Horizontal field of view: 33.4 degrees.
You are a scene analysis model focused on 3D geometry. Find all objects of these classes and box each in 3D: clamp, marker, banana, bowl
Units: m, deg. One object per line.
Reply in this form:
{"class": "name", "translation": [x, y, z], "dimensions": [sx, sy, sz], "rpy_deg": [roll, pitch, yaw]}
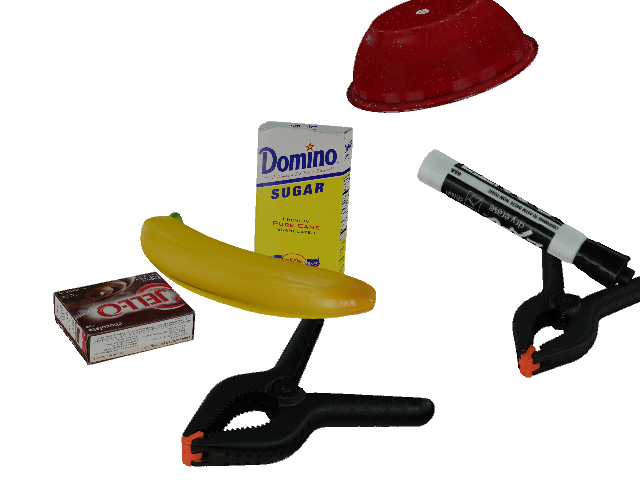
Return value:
{"class": "clamp", "translation": [0.233, 0.062, 1.037], "dimensions": [0.171, 0.039, 0.120], "rpy_deg": [-36, 43, -29]}
{"class": "marker", "translation": [0.104, -0.011, 0.546], "dimensions": [0.121, 0.020, 0.020], "rpy_deg": [32, 12, 20]}
{"class": "banana", "translation": [-0.057, 0.014, 0.697], "dimensions": [0.198, 0.037, 0.069], "rpy_deg": [22, 37, 37]}
{"class": "clamp", "translation": [-0.019, 0.140, 0.898], "dimensions": [0.209, 0.036, 0.165], "rpy_deg": [-27, 45, -36]}
{"class": "bowl", "translation": [0.092, -0.162, 0.871], "dimensions": [0.162, 0.055, 0.162], "rpy_deg": [-15, 25, 7]}

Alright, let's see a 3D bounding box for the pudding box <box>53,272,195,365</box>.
{"class": "pudding box", "translation": [-0.191, 0.074, 1.036], "dimensions": [0.113, 0.039, 0.090], "rpy_deg": [-14, 30, -30]}

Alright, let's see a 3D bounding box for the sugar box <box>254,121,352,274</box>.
{"class": "sugar box", "translation": [-0.019, -0.030, 1.095], "dimensions": [0.093, 0.176, 0.048], "rpy_deg": [5, 16, 13]}
